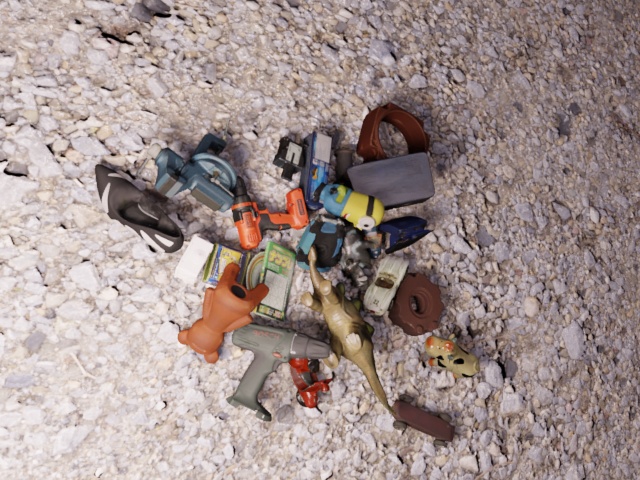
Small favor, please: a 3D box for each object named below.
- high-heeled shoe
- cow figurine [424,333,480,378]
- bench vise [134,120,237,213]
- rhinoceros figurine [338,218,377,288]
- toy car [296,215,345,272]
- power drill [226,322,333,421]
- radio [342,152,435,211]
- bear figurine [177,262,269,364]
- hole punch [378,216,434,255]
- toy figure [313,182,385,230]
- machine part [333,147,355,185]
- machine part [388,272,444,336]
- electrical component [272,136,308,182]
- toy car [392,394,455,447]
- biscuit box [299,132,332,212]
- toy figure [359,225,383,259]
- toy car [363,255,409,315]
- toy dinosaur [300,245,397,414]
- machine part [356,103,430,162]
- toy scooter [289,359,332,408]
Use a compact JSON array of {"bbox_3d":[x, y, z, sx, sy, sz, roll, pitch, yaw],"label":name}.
[{"bbox_3d":[-0.386,-0.071,1.136,0.086,0.145,0.248,-45,104,-30],"label":"high-heeled shoe"},{"bbox_3d":[0.367,0.323,1.491,0.195,0.127,0.085,31,63,-23],"label":"cow figurine"},{"bbox_3d":[-0.280,-0.176,1.243,0.223,0.129,0.241,28,46,-12],"label":"bench vise"},{"bbox_3d":[0.089,0.031,1.419,0.112,0.073,0.190,-25,100,-40],"label":"rhinoceros figurine"},{"bbox_3d":[-0.003,-0.004,1.361,0.109,0.161,0.103,8,30,-16],"label":"toy car"},{"bbox_3d":[-0.107,0.294,1.205,0.232,0.086,0.207,18,85,13],"label":"power drill"},{"bbox_3d":[0.186,-0.149,1.441,0.230,0.073,0.131,-13,83,-10],"label":"radio"},{"bbox_3d":[-0.218,0.168,1.191,0.120,0.195,0.132,34,29,-4],"label":"bear figurine"},{"bbox_3d":[0.232,-0.027,1.503,0.142,0.116,0.092,-14,79,-32],"label":"hole punch"},{"bbox_3d":[0.074,-0.090,1.343,0.180,0.082,0.089,28,93,4],"label":"toy figure"},{"bbox_3d":[0.075,-0.186,1.489,0.084,0.039,0.138,-3,83,-22],"label":"machine part"},{"bbox_3d":[0.269,0.178,1.508,0.179,0.056,0.179,7,74,-28],"label":"machine part"},{"bbox_3d":[-0.080,-0.203,1.396,0.075,0.048,0.119,18,71,-25],"label":"electrical component"},{"bbox_3d":[0.276,0.488,1.446,0.202,0.053,0.089,28,56,-18],"label":"toy car"},{"bbox_3d":[-0.014,-0.179,1.420,0.059,0.063,0.202,14,73,-27],"label":"biscuit box"},{"bbox_3d":[0.136,-0.023,1.478,0.058,0.064,0.154,4,72,-75],"label":"toy figure"},{"bbox_3d":[0.179,0.115,1.443,0.202,0.074,0.056,-58,151,-34],"label":"toy car"},{"bbox_3d":[0.074,0.230,1.307,0.471,0.105,0.198,68,20,3],"label":"toy dinosaur"},{"bbox_3d":[0.217,-0.279,1.562,0.201,0.087,0.201,24,67,-23],"label":"machine part"},{"bbox_3d":[-0.025,0.306,1.266,0.075,0.135,0.184,-9,82,-29],"label":"toy scooter"}]
